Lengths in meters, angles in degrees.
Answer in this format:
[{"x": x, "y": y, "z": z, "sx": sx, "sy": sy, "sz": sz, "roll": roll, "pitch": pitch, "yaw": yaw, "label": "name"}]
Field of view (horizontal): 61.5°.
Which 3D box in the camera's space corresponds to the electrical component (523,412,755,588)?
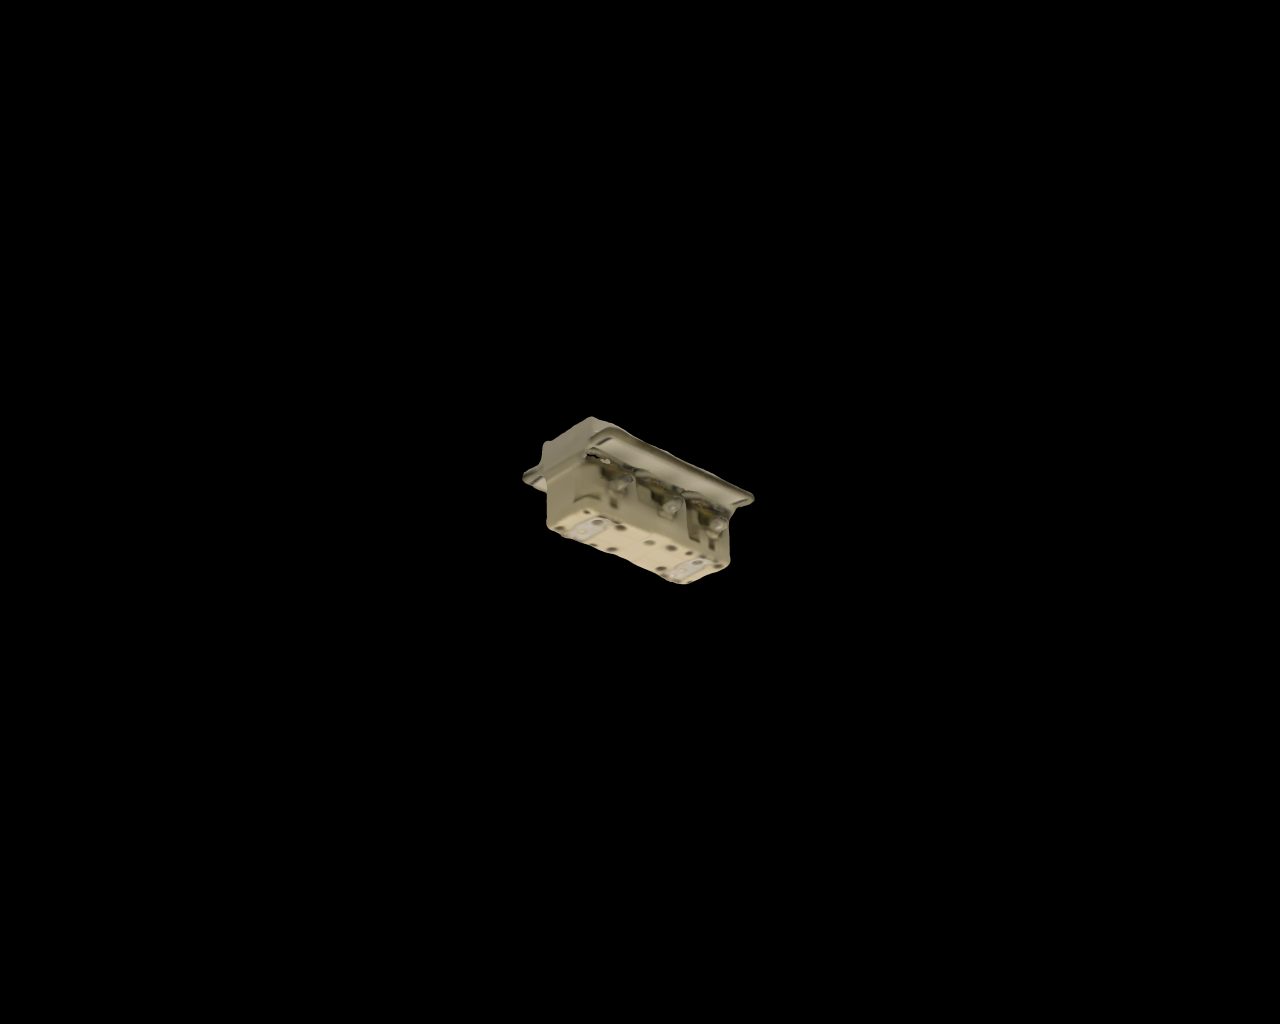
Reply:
[{"x": 0.001, "y": -0.003, "z": 0.650, "sx": 0.121, "sy": 0.063, "sz": 0.078, "roll": 25, "pitch": -37, "yaw": -38, "label": "electrical component"}]
